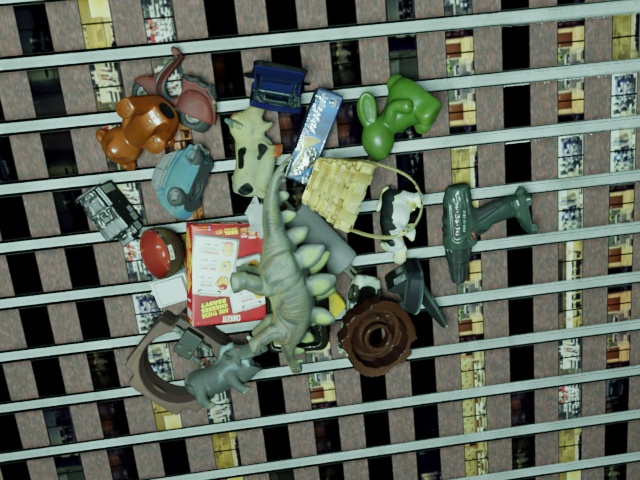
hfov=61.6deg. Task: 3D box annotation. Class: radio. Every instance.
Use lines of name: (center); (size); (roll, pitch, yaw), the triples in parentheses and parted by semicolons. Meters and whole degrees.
radio: (-0.047, 0.125, 1.151); (0.131, 0.073, 0.229); (-1, 108, 6)

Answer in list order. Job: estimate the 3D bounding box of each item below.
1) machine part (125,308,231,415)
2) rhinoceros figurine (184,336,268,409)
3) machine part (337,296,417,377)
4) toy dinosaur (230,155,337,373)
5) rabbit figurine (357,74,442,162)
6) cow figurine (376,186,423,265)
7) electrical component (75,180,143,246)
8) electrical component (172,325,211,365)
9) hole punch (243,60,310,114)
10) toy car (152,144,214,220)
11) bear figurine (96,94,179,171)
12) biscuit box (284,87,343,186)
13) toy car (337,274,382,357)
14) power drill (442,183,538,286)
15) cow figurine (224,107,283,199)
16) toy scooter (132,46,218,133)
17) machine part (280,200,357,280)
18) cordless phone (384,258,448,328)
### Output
machine part: (-0.313, 0.272, 1.214); (0.201, 0.087, 0.201); (37, 98, -11)
rhinoceros figurine: (-0.195, 0.275, 1.150); (0.190, 0.073, 0.112); (-30, 98, -8)
machine part: (0.126, 0.213, 1.202); (0.179, 0.056, 0.179); (-3, 104, -14)
toy dinosaur: (-0.070, 0.073, 1.051); (0.199, 0.105, 0.470); (-11, 115, 0)
rabbit figurine: (0.146, -0.251, 1.121); (0.159, 0.121, 0.170); (40, 94, -5)
cow figurine: (0.166, -0.032, 1.198); (0.098, 0.068, 0.167); (12, 98, -2)
electrical component: (-0.430, -0.053, 1.118); (0.058, 0.115, 0.134); (-34, 101, 5)
electrical component: (-0.284, 0.223, 1.151); (0.094, 0.021, 0.063); (36, 97, -11)
hole punch: (-0.088, -0.301, 1.092); (0.142, 0.116, 0.092); (4, 95, -8)
toy car: (-0.296, -0.129, 1.122); (0.103, 0.109, 0.161); (20, 91, 9)
bear figurine: (-0.376, -0.203, 1.060); (0.196, 0.132, 0.120); (-26, 110, 25)
biscuit box: (-0.016, -0.220, 1.144); (0.059, 0.063, 0.202); (20, 100, -9)
toy car: (0.091, 0.177, 1.244); (0.073, 0.056, 0.201); (9, 102, -14)
power drill: (0.378, -0.026, 1.219); (0.207, 0.086, 0.231); (-13, 100, 6)
cow figurine: (-0.145, -0.187, 1.133); (0.127, 0.085, 0.194); (7, 102, -13)
toy scooter: (-0.282, -0.310, 1.096); (0.184, 0.075, 0.135); (26, 100, -6)
machine part: (-0.002, -0.004, 1.185); (0.079, 0.079, 0.243); (-44, 101, 5)
cordless phone: (0.232, 0.139, 1.198); (0.089, 0.147, 0.184); (-36, 99, 10)
